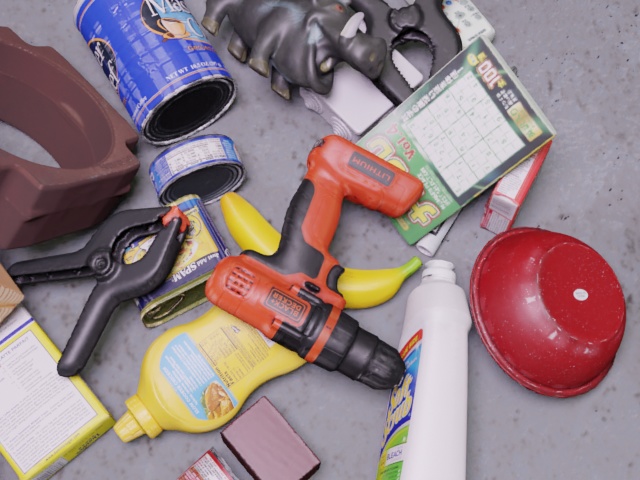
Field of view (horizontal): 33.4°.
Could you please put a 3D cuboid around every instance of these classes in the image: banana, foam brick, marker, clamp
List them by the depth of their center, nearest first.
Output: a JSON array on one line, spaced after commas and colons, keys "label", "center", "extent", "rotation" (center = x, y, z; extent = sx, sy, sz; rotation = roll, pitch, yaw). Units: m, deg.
[{"label": "clamp", "center": [-0.183, 0.037, 0.921], "extent": [0.171, 0.039, 0.120], "rotation": [-30, 73, 6]}, {"label": "foam brick", "center": [-0.043, 0.182, 0.922], "extent": [0.051, 0.053, 0.078], "rotation": [-39, 76, -13]}, {"label": "banana", "center": [-0.009, 0.019, 0.985], "extent": [0.198, 0.037, 0.069], "rotation": [20, 69, 4]}, {"label": "clamp", "center": [0.070, -0.207, 1.007], "extent": [0.164, 0.036, 0.210], "rotation": [-5, 76, 6]}, {"label": "marker", "center": [0.131, -0.037, 1.015], "extent": [0.020, 0.020, 0.121], "rotation": [32, 74, 9]}]

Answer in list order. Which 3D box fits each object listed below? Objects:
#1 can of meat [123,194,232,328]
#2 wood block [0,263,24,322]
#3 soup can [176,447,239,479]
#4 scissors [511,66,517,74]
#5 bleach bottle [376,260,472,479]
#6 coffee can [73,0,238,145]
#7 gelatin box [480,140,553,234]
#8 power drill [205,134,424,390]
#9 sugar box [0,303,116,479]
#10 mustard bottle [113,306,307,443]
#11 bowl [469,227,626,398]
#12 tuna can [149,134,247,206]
[{"label": "can of meat", "center": [-0.133, 0.018, 0.972], "extent": [0.102, 0.057, 0.084], "rotation": [-27, 73, -10]}, {"label": "wood block", "center": [-0.358, -0.001, 0.915], "extent": [0.090, 0.090, 0.206], "rotation": [-45, 62, 3]}, {"label": "soup can", "center": [-0.109, 0.232, 0.897], "extent": [0.102, 0.068, 0.068], "rotation": [-38, 77, -12]}, {"label": "scissors", "center": [0.130, -0.088, 1.033], "extent": [0.201, 0.016, 0.096], "rotation": [-28, 72, -9]}, {"label": "bleach bottle", "center": [0.091, 0.139, 0.927], "extent": [0.068, 0.103, 0.250], "rotation": [14, 63, -12]}, {"label": "coffee can", "center": [-0.156, -0.176, 1.010], "extent": [0.102, 0.103, 0.140], "rotation": [-29, 75, -10]}, {"label": "gelatin box", "center": [0.180, -0.051, 0.985], "extent": [0.030, 0.089, 0.073], "rotation": [27, 73, 10]}, {"label": "power drill", "center": [0.019, 0.017, 0.921], "extent": [0.184, 0.057, 0.187], "rotation": [29, 68, -4]}, {"label": "sugar box", "center": [-0.271, 0.121, 0.942], "extent": [0.093, 0.048, 0.176], "rotation": [-38, 73, -12]}, {"label": "mustard bottle", "center": [-0.099, 0.113, 0.940], "extent": [0.191, 0.058, 0.096], "rotation": [-37, 93, -12]}, {"label": "bowl", "center": [0.214, 0.054, 0.939], "extent": [0.161, 0.055, 0.162], "rotation": [10, 65, -22]}, {"label": "tuna can", "center": [-0.113, -0.062, 0.983], "extent": [0.086, 0.086, 0.034], "rotation": [-20, 72, -8]}]
